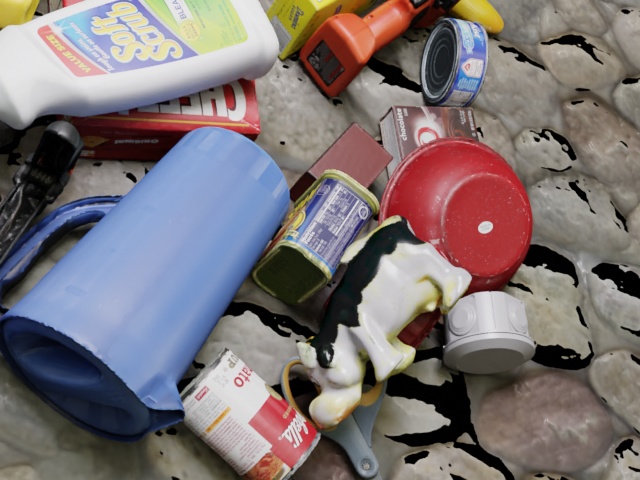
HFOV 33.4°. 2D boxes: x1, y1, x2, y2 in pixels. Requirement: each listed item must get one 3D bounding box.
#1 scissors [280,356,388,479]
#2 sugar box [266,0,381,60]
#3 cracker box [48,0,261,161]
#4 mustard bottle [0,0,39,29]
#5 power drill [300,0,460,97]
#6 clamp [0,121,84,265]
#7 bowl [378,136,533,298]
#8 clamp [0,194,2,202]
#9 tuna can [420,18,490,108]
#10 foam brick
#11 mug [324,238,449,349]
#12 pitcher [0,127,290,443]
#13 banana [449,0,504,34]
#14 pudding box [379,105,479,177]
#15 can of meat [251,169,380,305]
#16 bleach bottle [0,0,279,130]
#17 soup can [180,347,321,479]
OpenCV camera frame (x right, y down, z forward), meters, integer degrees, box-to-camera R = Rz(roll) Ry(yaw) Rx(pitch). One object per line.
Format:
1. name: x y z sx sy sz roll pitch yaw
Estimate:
1. scissors: 0.049 0.167 0.878 0.096 0.016 0.202 -40 86 2
2. sugar box: 0.029 -0.246 1.027 0.176 0.093 0.048 -34 86 -31
3. cracker box: -0.148 -0.179 0.931 0.164 0.072 0.214 0 69 -23
4. mustard bottle: -0.326 -0.232 0.877 0.191 0.058 0.096 15 42 -13
5. power drill: 0.080 -0.218 0.996 0.187 0.185 0.057 -36 89 -23
6. clamp: -0.205 -0.053 0.802 0.039 0.120 0.171 39 16 -15
7. bowl: 0.135 -0.014 0.962 0.161 0.055 0.162 -1 92 -24
8. clamp: -0.337 -0.110 0.837 0.209 0.036 0.164 6 64 -25
9. tuna can: 0.130 -0.173 1.045 0.033 0.086 0.086 6 66 -20
10. foam brick: 0.019 -0.058 0.964 0.051 0.053 0.078 42 58 -2
11. mug: 0.063 0.043 0.906 0.081 0.117 0.093 37 39 1
12. pitcher: -0.134 0.020 0.826 0.149 0.145 0.242 51 52 -22
13. banana: 0.120 -0.294 1.122 0.069 0.037 0.198 -27 81 -30
14. pudding box: 0.110 -0.071 1.018 0.089 0.039 0.113 -1 69 -25
15. can of meat: -0.006 0.001 0.899 0.057 0.102 0.083 37 61 -6
16. bleach bottle: -0.162 -0.139 0.832 0.250 0.068 0.102 -25 82 -27
17. soup can: -0.059 0.142 0.832 0.102 0.069 0.068 43 58 -2
